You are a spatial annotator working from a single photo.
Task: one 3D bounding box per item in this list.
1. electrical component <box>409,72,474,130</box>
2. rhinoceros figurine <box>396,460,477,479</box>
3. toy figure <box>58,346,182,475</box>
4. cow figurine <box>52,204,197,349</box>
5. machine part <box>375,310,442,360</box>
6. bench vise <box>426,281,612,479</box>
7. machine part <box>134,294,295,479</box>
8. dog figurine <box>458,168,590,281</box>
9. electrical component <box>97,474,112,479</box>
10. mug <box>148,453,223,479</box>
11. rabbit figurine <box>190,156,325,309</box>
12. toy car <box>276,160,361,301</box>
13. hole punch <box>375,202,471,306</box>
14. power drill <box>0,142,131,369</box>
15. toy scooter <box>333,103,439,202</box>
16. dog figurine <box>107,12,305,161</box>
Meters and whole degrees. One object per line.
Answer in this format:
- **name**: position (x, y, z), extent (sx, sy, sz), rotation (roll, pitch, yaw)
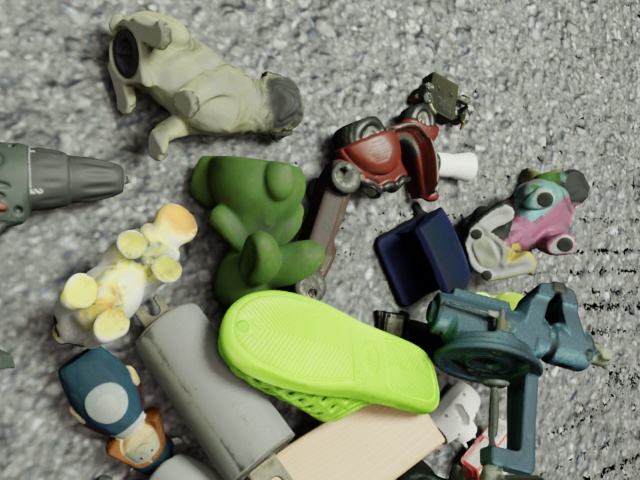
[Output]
- **electrical component**: position (0.182, -0.204, 0.791), extent (0.102, 0.045, 0.078), rotation (26, 73, -24)
- **rhinoceros figurine**: position (0.131, 0.304, 0.614), extent (0.112, 0.190, 0.073), rotation (-22, 91, -17)
- **toy figure**: position (-0.195, 0.176, 0.529), extent (0.064, 0.058, 0.154), rotation (-30, 102, 10)
- **cow figurine**: position (-0.191, 0.035, 0.538), extent (0.068, 0.098, 0.167), rotation (46, 46, -12)
- **machine part**: position (0.136, 0.137, 0.719), extent (0.139, 0.039, 0.084), rotation (9, 70, -13)
- **bench vise**: position (0.224, 0.160, 0.614), extent (0.224, 0.129, 0.240), rotation (21, 59, -11)
- **machine part**: position (-0.105, 0.148, 0.528), extent (0.079, 0.079, 0.243), rotation (-33, 69, -28)
- **dog figurine**: position (0.310, -0.039, 0.814), extent (0.108, 0.192, 0.219), rotation (59, 28, -6)
- **electrical component**: position (-0.210, 0.281, 0.523), extent (0.063, 0.021, 0.094), rotation (24, 72, -24)
- **mug**: position (-0.111, 0.253, 0.515), extent (0.107, 0.109, 0.080), rotation (36, 105, 13)
- **rabbit figurine**: position (-0.063, 0.001, 0.584), extent (0.121, 0.159, 0.170), rotation (5, 96, -38)
- **toy car**: position (-0.001, -0.002, 0.637), extent (0.053, 0.089, 0.202), rotation (23, 71, -21)
- **hole punch**: position (0.154, 0.020, 0.723), extent (0.116, 0.092, 0.142), rotation (-28, 94, -32)
- **power drill**: position (-0.299, 0.010, 0.479), extent (0.232, 0.086, 0.207), rotation (8, 83, -26)
- **toy scooter**: position (0.104, -0.104, 0.720), extent (0.184, 0.075, 0.135), rotation (-22, 95, -34)
- **dog figurine**: position (-0.121, -0.183, 0.607), extent (0.190, 0.121, 0.172), rotation (-24, 91, -48)
